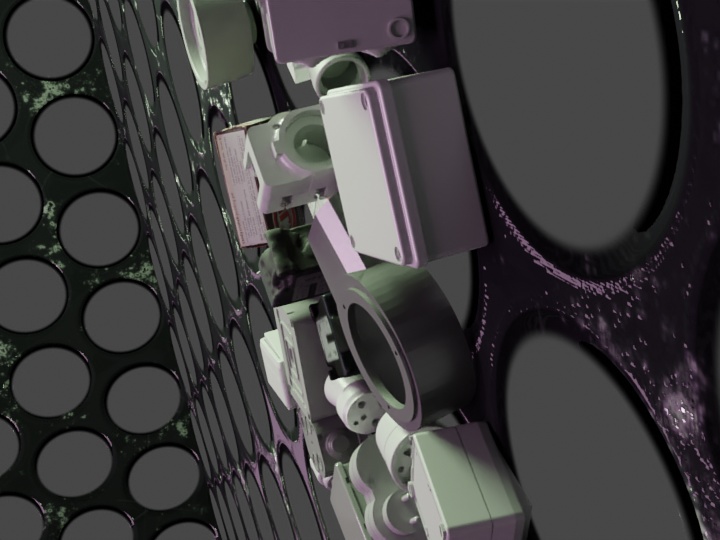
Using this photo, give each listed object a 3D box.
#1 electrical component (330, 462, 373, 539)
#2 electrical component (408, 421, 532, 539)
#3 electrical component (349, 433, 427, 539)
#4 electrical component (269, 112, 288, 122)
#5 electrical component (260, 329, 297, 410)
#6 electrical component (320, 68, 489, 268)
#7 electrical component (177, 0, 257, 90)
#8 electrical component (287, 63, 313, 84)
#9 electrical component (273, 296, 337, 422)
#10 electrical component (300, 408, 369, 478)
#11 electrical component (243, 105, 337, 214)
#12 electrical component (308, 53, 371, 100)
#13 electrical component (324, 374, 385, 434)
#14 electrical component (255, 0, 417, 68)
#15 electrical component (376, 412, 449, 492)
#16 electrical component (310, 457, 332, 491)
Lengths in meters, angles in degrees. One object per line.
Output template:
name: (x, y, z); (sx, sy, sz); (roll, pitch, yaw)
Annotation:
electrical component: (0.012, 0.229, 1.008); (0.099, 0.048, 0.099); (98, 153, -55)
electrical component: (0.070, 0.146, 0.708); (0.096, 0.061, 0.061); (-110, 13, -46)
electrical component: (0.036, 0.200, 0.886); (0.073, 0.052, 0.138); (118, 134, -68)
electrical component: (-0.063, -0.107, 0.949); (0.055, 0.045, 0.045); (104, 147, -60)
electrical component: (-0.064, 0.093, 1.117); (0.096, 0.062, 0.061); (-143, 40, -66)
electrical component: (0.025, -0.063, 0.657); (0.109, 0.056, 0.108); (-161, 56, -72)
electrical component: (-0.135, -0.235, 1.046); (0.108, 0.060, 0.108); (164, 90, -75)
electrical component: (-0.040, -0.178, 0.799); (0.055, 0.048, 0.066); (86, 163, -60)
electrical component: (-0.038, 0.076, 1.017); (0.078, 0.057, 0.113); (-136, 34, -62)
electrical component: (-0.024, 0.164, 1.065); (0.080, 0.051, 0.080); (164, 90, -75)
electrical component: (-0.035, -0.084, 0.786); (0.055, 0.089, 0.050); (114, 138, -67)
electrical component: (-0.018, -0.144, 0.763); (0.046, 0.040, 0.040); (-114, 17, -48)
electrical component: (-0.002, 0.113, 0.949); (0.055, 0.045, 0.045); (-133, 31, -60)
electrical component: (-0.016, -0.170, 0.619); (0.048, 0.100, 0.099); (-108, 9, -64)
electrical component: (0.042, 0.129, 0.794); (0.047, 0.055, 0.055); (-130, 28, -65)
electrical component: (-0.025, 0.212, 1.130); (0.043, 0.043, 0.062); (89, 158, -43)
